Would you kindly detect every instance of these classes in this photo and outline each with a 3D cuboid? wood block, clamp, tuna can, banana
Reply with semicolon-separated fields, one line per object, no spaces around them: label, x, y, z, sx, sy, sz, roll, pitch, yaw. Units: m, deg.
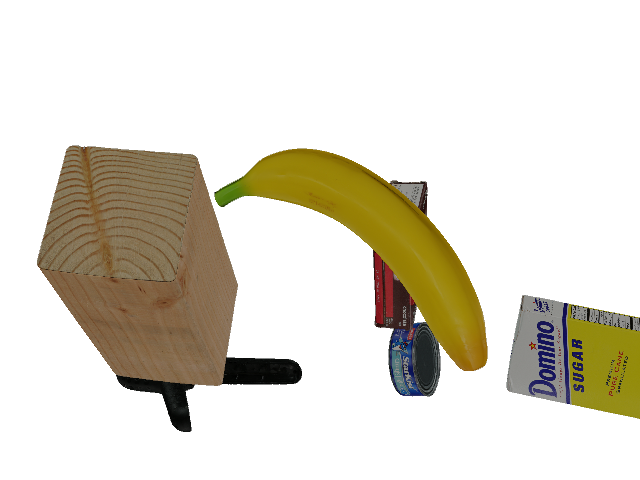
wood block;-0.120;0.026;0.759;0.090;0.091;0.206;5;-25;6
clamp;-0.147;0.139;1.084;0.210;0.036;0.164;9;17;33
tuna can;0.109;0.137;1.235;0.034;0.086;0.086;-5;-2;25
banana;0.031;-0.002;0.649;0.198;0.070;0.037;34;22;13

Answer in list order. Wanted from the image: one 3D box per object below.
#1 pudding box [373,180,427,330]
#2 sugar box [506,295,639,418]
pudding box;0.073;0.012;0.959;0.039;0.090;0.113;4;35;9
sugar box;0.273;0.116;1.028;0.176;0.093;0.048;9;22;9
